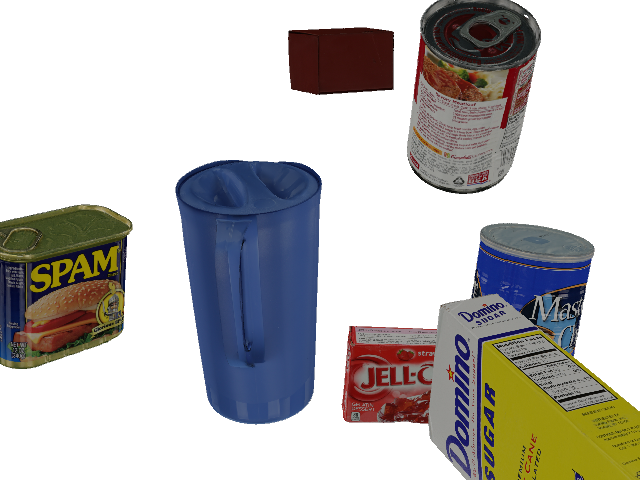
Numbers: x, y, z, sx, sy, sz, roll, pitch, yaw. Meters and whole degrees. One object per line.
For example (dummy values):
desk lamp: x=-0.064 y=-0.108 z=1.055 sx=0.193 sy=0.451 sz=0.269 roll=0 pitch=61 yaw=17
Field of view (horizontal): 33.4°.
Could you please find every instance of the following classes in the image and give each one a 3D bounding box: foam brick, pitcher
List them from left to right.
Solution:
pitcher: x=-0.065 y=0.055 z=1.012 sx=0.149 sy=0.243 sz=0.145 roll=-21 pitch=32 yaw=-34
foam brick: x=0.018 y=-0.155 z=0.918 sx=0.078 sy=0.051 sz=0.053 roll=-8 pitch=18 yaw=-28

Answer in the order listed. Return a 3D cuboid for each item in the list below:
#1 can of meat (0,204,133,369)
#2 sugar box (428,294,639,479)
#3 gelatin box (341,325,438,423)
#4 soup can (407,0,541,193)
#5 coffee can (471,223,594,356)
can of meat: x=-0.179 y=0.030 z=0.718 sx=0.058 sy=0.084 sz=0.101 roll=25 pitch=29 yaw=38
sugar box: x=0.116 y=0.108 z=0.543 sx=0.048 sy=0.093 sz=0.176 roll=-10 pitch=28 yaw=-25
gelatin box: x=0.064 y=0.106 z=0.833 sx=0.089 sy=0.073 sz=0.030 roll=2 pitch=27 yaw=-3
soup can: x=0.089 y=-0.086 z=0.636 sx=0.068 sy=0.068 sz=0.102 roll=0 pitch=-41 yaw=-2
coffee can: x=0.189 y=0.065 z=0.984 sx=0.103 sy=0.140 sz=0.103 roll=6 pitch=16 yaw=-2
